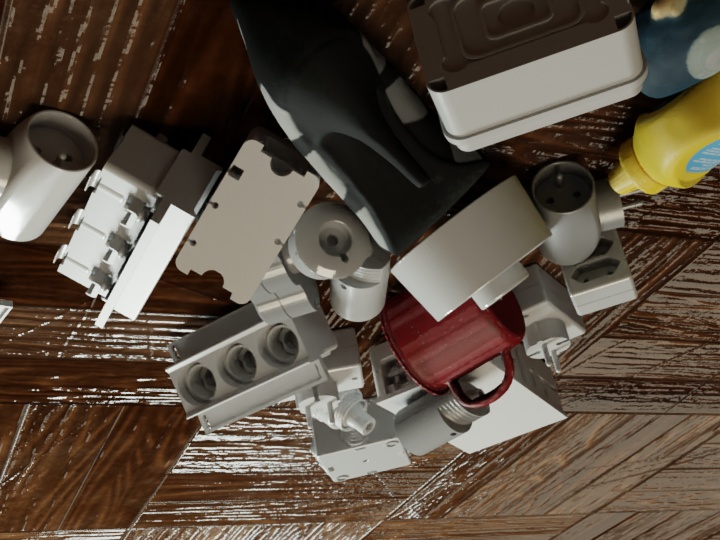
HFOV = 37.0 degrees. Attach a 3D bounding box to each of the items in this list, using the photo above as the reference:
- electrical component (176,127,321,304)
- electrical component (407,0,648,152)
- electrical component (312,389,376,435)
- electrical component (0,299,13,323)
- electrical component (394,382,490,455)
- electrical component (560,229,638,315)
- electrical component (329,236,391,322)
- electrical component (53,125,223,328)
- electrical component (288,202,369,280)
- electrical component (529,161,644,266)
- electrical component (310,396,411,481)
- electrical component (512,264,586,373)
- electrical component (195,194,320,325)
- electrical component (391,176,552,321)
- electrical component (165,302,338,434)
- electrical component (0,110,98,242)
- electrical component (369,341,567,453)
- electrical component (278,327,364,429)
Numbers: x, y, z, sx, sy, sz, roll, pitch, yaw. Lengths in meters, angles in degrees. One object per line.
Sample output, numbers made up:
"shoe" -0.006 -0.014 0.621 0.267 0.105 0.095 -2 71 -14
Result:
"electrical component" -0.065 -0.035 0.646 0.050 0.055 0.089 30 104 -9
"electrical component" 0.090 -0.121 0.582 0.113 0.078 0.057 -18 146 11
"electrical component" -0.013 0.126 0.974 0.048 0.062 0.048 -31 138 -33
"electrical component" -0.286 0.038 0.739 0.081 0.063 0.042 12 144 -35
"electrical component" 0.072 0.119 0.894 0.043 0.043 0.081 17 140 -40
"electrical component" 0.183 0.001 0.832 0.047 0.065 0.076 -19 149 13
"electrical component" 0.000 0.000 0.791 0.043 0.043 0.081 -7 150 -7
"electrical component" -0.141 -0.029 0.667 0.063 0.078 0.121 30 138 -9
"electrical component" -0.025 -0.015 0.679 0.048 0.048 0.062 1 172 -20
"electrical component" 0.164 -0.044 0.769 0.079 0.044 0.077 -14 150 5
"electrical component" 0.002 0.170 1.076 0.100 0.048 0.099 -14 150 4
"electrical component" 0.152 0.049 0.893 0.047 0.075 0.083 -26 147 24
"electrical component" -0.052 -0.014 0.740 0.074 0.052 0.138 -17 149 10
"electrical component" 0.082 -0.008 0.738 0.108 0.060 0.108 -37 175 -4
"electrical component" -0.084 0.070 0.854 0.121 0.078 0.063 -26 176 24
"electrical component" -0.205 -0.058 0.624 0.079 0.043 0.077 13 142 -35
"electrical component" 0.100 0.101 0.979 0.105 0.060 0.186 -24 147 21
"electrical component" -0.038 0.098 0.912 0.083 0.075 0.047 -10 150 -2
